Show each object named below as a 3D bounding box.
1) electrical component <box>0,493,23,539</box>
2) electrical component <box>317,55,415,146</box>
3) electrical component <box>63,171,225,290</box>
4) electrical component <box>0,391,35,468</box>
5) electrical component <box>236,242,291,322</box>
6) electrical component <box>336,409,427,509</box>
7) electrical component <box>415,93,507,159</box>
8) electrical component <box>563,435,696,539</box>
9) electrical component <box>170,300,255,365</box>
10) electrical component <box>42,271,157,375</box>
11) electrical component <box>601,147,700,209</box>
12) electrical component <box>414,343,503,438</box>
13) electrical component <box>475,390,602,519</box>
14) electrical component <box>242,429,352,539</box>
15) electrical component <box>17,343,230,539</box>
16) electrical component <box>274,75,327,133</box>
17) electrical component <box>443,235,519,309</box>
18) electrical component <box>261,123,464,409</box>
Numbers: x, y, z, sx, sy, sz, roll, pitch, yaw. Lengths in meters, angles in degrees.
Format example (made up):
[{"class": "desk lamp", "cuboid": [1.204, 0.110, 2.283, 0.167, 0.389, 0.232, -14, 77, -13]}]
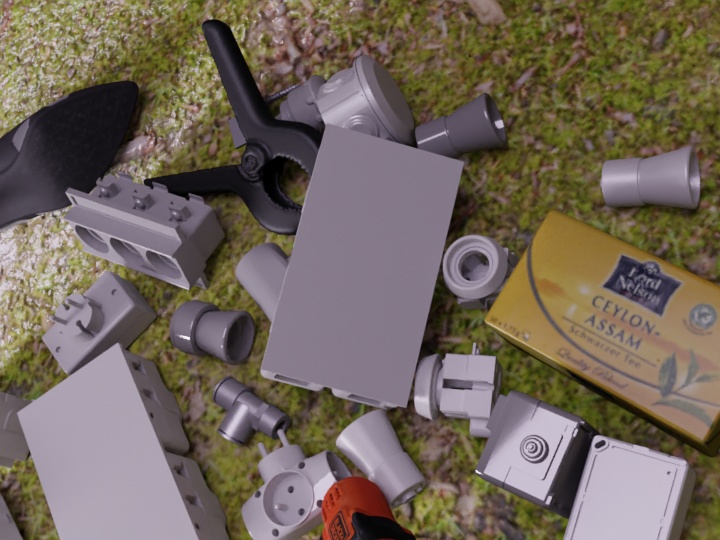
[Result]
[{"class": "electrical component", "cuboid": [-0.327, 0.217, 0.872, 0.048, 0.100, 0.099, -47, 60, 17]}, {"class": "electrical component", "cuboid": [0.006, -0.126, 0.858, 0.051, 0.080, 0.080, -28, 63, 19]}, {"class": "electrical component", "cuboid": [-0.181, -0.036, 0.915, 0.121, 0.078, 0.063, 18, 58, 28]}, {"class": "electrical component", "cuboid": [-0.335, 0.130, 0.925, 0.096, 0.062, 0.061, 7, 75, 26]}, {"class": "electrical component", "cuboid": [-0.048, 0.007, 0.854, 0.079, 0.043, 0.077, -43, 61, 4]}, {"class": "electrical component", "cuboid": [0.018, 0.140, 0.780, 0.044, 0.044, 0.065, -40, 66, 6]}, {"class": "electrical component", "cuboid": [0.077, -0.106, 0.842, 0.065, 0.044, 0.044, -19, 65, 22]}, {"class": "electrical component", "cuboid": [0.173, 0.163, 0.692, 0.062, 0.061, 0.096, 14, 78, 27]}, {"class": "electrical component", "cuboid": [-0.119, 0.050, 0.869, 0.055, 0.045, 0.045, 11, 77, 27]}, {"class": "electrical component", "cuboid": [-0.230, 0.043, 0.902, 0.083, 0.076, 0.047, -45, 61, 3]}, {"class": "electrical component", "cuboid": [0.206, -0.064, 0.770, 0.065, 0.044, 0.044, -2, 71, 28]}, {"class": "electrical component", "cuboid": [0.071, 0.085, 0.774, 0.055, 0.048, 0.066, 3, 73, 16]}, {"class": "electrical component", "cuboid": [0.116, 0.120, 0.711, 0.061, 0.096, 0.061, 21, 82, 28]}, {"class": "electrical component", "cuboid": [-0.052, 0.157, 0.802, 0.077, 0.044, 0.079, -35, 62, 9]}, {"class": "electrical component", "cuboid": [-0.184, 0.168, 0.847, 0.105, 0.060, 0.186, -34, 62, 9]}, {"class": "electrical component", "cuboid": [-0.048, -0.131, 0.903, 0.062, 0.048, 0.048, -24, 64, 22]}, {"class": "electrical component", "cuboid": [0.089, 0.003, 0.788, 0.066, 0.055, 0.048, -4, 71, 23]}, {"class": "electrical component", "cuboid": [0.000, 0.000, 0.798, 0.105, 0.060, 0.186, 15, 78, -5]}]
